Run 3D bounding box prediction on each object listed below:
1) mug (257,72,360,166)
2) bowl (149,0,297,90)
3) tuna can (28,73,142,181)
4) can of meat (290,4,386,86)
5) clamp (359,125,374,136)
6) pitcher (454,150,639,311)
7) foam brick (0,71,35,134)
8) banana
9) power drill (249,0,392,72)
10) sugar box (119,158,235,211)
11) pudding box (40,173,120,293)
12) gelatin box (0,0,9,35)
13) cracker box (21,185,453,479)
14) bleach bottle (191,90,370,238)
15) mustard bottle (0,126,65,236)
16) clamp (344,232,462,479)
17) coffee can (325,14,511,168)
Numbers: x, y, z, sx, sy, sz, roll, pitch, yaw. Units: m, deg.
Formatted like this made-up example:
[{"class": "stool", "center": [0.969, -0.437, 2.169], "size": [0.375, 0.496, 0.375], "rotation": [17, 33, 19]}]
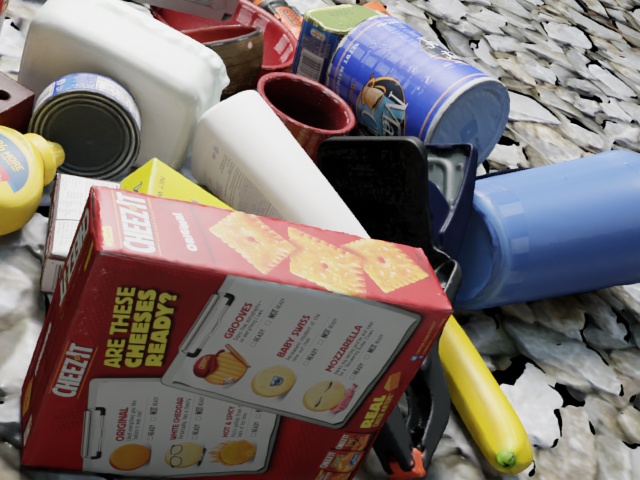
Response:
[{"class": "mug", "center": [-0.017, -0.091, 0.965], "size": [0.117, 0.082, 0.093], "rotation": [-1, 42, -36]}, {"class": "bowl", "center": [-0.103, -0.196, 1.077], "size": [0.162, 0.055, 0.162], "rotation": [19, 33, -13]}, {"class": "tuna can", "center": [-0.183, -0.087, 0.834], "size": [0.086, 0.086, 0.034], "rotation": [16, 32, -17]}, {"class": "can of meat", "center": [0.019, -0.180, 1.043], "size": [0.057, 0.084, 0.101], "rotation": [35, 35, 30]}, {"class": "clamp", "center": [0.025, -0.139, 1.101], "size": [0.164, 0.036, 0.209], "rotation": [19, 27, 2]}, {"class": "pitcher", "center": [0.198, -0.012, 0.978], "size": [0.242, 0.149, 0.145], "rotation": [-9, 80, -39]}, {"class": "foam brick", "center": [-0.270, -0.104, 0.826], "size": [0.078, 0.051, 0.053], "rotation": [31, 33, 6]}, {"class": "banana", "center": [0.114, 0.108, 0.799], "size": [0.037, 0.069, 0.198], "rotation": [-25, 40, -3]}, {"class": "power drill", "center": [0.001, -0.242, 1.220], "size": [0.187, 0.057, 0.184], "rotation": [-5, 47, -36]}, {"class": "sugar box", "center": [-0.061, 0.029, 0.721], "size": [0.176, 0.048, 0.093], "rotation": [32, 44, -32]}, {"class": "pudding box", "center": [-0.140, 0.001, 0.768], "size": [0.113, 0.039, 0.090], "rotation": [10, 41, -16]}, {"class": "gelatin box", "center": [-0.316, -0.205, 0.917], "size": [0.089, 0.073, 0.030], "rotation": [21, 33, -9]}, {"class": "cracker box", "center": [-0.054, 0.066, 0.637], "size": [0.213, 0.164, 0.072], "rotation": [11, 33, -24]}, {"class": "bleach bottle", "center": [-0.006, 0.001, 0.845], "size": [0.068, 0.103, 0.251], "rotation": [-31, 70, -24]}, {"class": "mustard bottle", "center": [-0.252, -0.039, 0.742], "size": [0.096, 0.058, 0.191], "rotation": [37, 33, 18]}, {"class": "clamp", "center": [0.049, 0.076, 0.741], "size": [0.120, 0.039, 0.171], "rotation": [19, 60, -26]}, {"class": "coffee can", "center": [0.088, -0.131, 0.977], "size": [0.102, 0.103, 0.140], "rotation": [-9, 38, -43]}]
